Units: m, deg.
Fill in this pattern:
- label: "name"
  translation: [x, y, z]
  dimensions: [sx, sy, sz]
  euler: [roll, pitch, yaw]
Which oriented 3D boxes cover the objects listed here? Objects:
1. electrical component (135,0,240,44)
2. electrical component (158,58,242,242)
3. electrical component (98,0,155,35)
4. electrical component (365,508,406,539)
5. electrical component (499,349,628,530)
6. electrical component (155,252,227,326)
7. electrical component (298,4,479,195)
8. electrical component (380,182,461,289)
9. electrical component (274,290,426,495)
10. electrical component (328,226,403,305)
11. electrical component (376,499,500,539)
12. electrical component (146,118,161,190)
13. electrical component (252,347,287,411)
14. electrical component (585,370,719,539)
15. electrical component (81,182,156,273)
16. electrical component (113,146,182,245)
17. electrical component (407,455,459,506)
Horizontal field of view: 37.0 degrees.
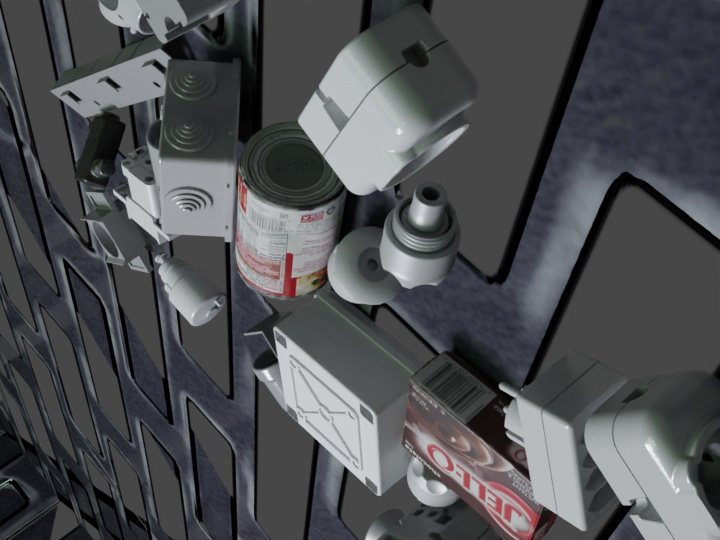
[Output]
- label: "electrical component"
  translation: [-0.107, -0.187, 0.618]
  dimensions: [0.089, 0.056, 0.050]
  euler: [60, 153, -10]
- label: "electrical component"
  translation: [-0.104, -0.078, 0.700]
  dimensions: [0.099, 0.048, 0.099]
  euler: [103, 167, -57]
- label: "electrical component"
  translation: [-0.153, -0.187, 0.708]
  dimensions: [0.077, 0.044, 0.079]
  euler: [50, 153, 10]
- label: "electrical component"
  translation: [0.038, 0.228, 0.880]
  dimensions: [0.055, 0.045, 0.045]
  euler: [30, 145, 40]
- label: "electrical component"
  translation: [0.106, 0.085, 0.592]
  dimensions: [0.076, 0.047, 0.083]
  euler: [28, 144, 44]
- label: "electrical component"
  translation: [-0.153, 0.014, 0.951]
  dimensions: [0.078, 0.040, 0.040]
  euler: [45, 152, 18]
- label: "electrical component"
  translation: [0.015, -0.080, 0.540]
  dimensions: [0.059, 0.054, 0.095]
  euler: [53, 154, 3]
- label: "electrical component"
  translation: [0.035, -0.022, 0.590]
  dimensions: [0.043, 0.043, 0.062]
  euler: [43, 150, 23]
- label: "electrical component"
  translation: [-0.004, 0.087, 0.770]
  dimensions: [0.109, 0.056, 0.108]
  euler: [38, 149, 31]
- label: "electrical component"
  translation: [0.000, 0.000, 0.675]
  dimensions: [0.048, 0.048, 0.062]
  euler: [57, 162, -4]
- label: "electrical component"
  translation: [0.053, 0.209, 0.773]
  dimensions: [0.054, 0.095, 0.059]
  euler: [-3, 119, 60]
- label: "electrical component"
  translation: [-0.120, -0.065, 0.798]
  dimensions: [0.079, 0.044, 0.077]
  euler: [39, 150, 29]
- label: "electrical component"
  translation: [-0.061, 0.088, 0.886]
  dimensions: [0.040, 0.040, 0.046]
  euler: [6, 131, 57]
- label: "electrical component"
  translation: [0.160, 0.097, 0.507]
  dimensions: [0.095, 0.054, 0.059]
  euler: [57, 154, -4]
- label: "electrical component"
  translation: [-0.199, -0.041, 0.936]
  dimensions: [0.042, 0.064, 0.081]
  euler: [11, 132, 56]
- label: "electrical component"
  translation: [-0.164, -0.064, 0.877]
  dimensions: [0.081, 0.042, 0.063]
  euler: [37, 147, 32]
- label: "electrical component"
  translation: [0.054, 0.146, 0.756]
  dimensions: [0.043, 0.043, 0.062]
  euler: [45, 153, 19]
